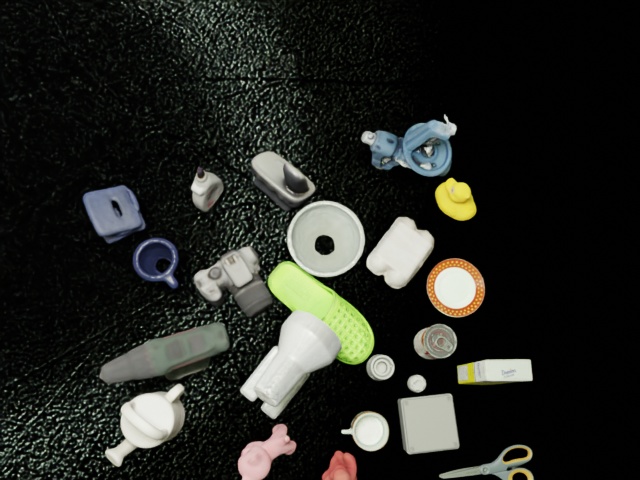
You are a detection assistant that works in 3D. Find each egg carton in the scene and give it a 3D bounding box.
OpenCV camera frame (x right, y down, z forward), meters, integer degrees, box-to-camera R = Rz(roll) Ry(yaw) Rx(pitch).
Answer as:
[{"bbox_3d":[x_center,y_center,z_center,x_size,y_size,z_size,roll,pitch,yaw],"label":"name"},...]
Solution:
[{"bbox_3d":[0.178,0.028,1.258,0.107,0.069,0.150,36,77,5],"label":"egg carton"}]

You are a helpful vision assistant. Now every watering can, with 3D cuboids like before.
[{"bbox_3d":[-0.326,0.349,1.085,0.101,0.194,0.173,19,76,1],"label":"watering can"}]

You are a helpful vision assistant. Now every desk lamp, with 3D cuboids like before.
[{"bbox_3d":[-0.060,0.248,1.116,0.118,0.213,0.203,37,77,6],"label":"desk lamp"}]

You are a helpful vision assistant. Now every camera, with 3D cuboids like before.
[{"bbox_3d":[-0.173,0.099,1.202,0.143,0.101,0.137,-32,80,-10],"label":"camera"}]

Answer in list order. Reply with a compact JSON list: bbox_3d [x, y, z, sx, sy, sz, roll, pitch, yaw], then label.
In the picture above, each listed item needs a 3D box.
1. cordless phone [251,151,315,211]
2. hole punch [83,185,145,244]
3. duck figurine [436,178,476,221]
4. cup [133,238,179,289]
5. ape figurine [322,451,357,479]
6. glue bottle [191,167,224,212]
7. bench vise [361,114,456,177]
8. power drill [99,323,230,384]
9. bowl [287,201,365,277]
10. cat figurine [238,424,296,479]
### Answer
[{"bbox_3d":[-0.080,-0.147,1.223,0.147,0.185,0.094,37,77,6],"label":"cordless phone"},{"bbox_3d":[-0.440,-0.062,1.228,0.101,0.091,0.108,-25,79,-9],"label":"hole punch"},{"bbox_3d":[0.314,-0.096,1.288,0.077,0.086,0.104,-40,82,-11],"label":"duck figurine"},{"bbox_3d":[-0.328,0.059,1.205,0.092,0.095,0.117,-37,81,-11],"label":"cup"},{"bbox_3d":[0.042,0.466,1.134,0.078,0.092,0.076,-23,79,-9],"label":"ape figurine"},{"bbox_3d":[-0.244,-0.117,1.212,0.037,0.173,0.078,31,77,4],"label":"glue bottle"},{"bbox_3d":[0.200,-0.199,1.236,0.207,0.219,0.121,-5,77,-5],"label":"bench vise"},{"bbox_3d":[-0.284,0.227,1.109,0.230,0.208,0.075,-20,78,-8],"label":"power drill"},{"bbox_3d":[0.011,0.004,1.250,0.167,0.074,0.167,1,77,-3],"label":"bowl"},{"bbox_3d":[-0.109,0.423,1.121,0.128,0.117,0.067,-34,81,-10],"label":"cat figurine"}]
